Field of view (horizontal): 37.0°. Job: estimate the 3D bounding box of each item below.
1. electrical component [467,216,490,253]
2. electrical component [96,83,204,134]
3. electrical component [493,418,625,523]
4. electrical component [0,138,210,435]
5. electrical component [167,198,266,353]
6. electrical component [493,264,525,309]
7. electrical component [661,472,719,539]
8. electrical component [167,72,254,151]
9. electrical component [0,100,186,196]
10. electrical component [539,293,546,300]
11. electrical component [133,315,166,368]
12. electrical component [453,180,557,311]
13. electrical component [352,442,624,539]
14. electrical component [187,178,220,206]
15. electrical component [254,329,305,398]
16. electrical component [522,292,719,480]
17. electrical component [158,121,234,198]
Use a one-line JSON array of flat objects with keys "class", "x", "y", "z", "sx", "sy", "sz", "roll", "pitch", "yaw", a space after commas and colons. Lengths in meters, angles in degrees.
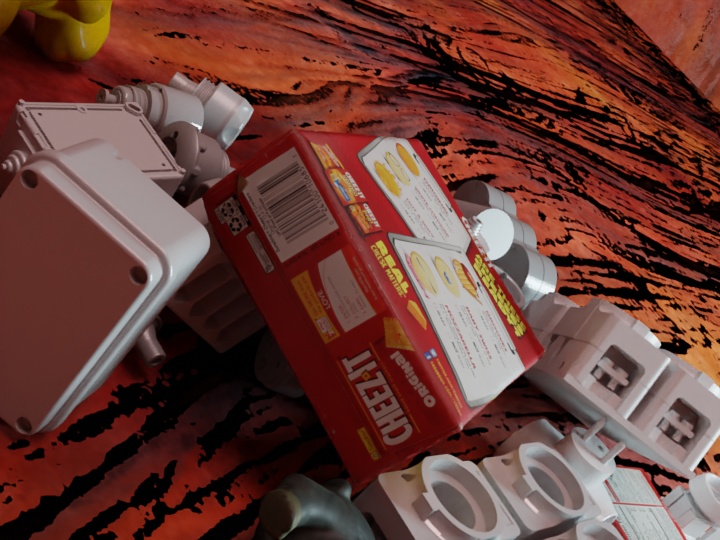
[{"class": "electrical component", "x": 0.063, "y": -0.009, "z": 0.810, "sx": 0.043, "sy": 0.081, "sz": 0.043, "roll": 32, "pitch": 26, "yaw": -18}, {"class": "electrical component", "x": -0.142, "y": -0.107, "z": 0.728, "sx": 0.078, "sy": 0.040, "sz": 0.040, "roll": 11, "pitch": 38, "yaw": -47}, {"class": "electrical component", "x": 0.137, "y": 0.128, "z": 0.693, "sx": 0.043, "sy": 0.079, "sz": 0.077, "roll": 1, "pitch": 46, "yaw": -52}, {"class": "electrical component", "x": -0.131, "y": 0.008, "z": 0.473, "sx": 0.078, "sy": 0.113, "sz": 0.057, "roll": 41, "pitch": 22, "yaw": 1}, {"class": "electrical component", "x": -0.089, "y": -0.009, "z": 0.598, "sx": 0.075, "sy": 0.047, "sz": 0.083, "roll": 58, "pitch": 1, "yaw": 33}, {"class": "electrical component", "x": 0.095, "y": 0.026, "z": 0.838, "sx": 0.055, "sy": 0.047, "sz": 0.055, "roll": 32, "pitch": 26, "yaw": -18}, {"class": "electrical component", "x": 0.249, "y": 0.182, "z": 0.791, "sx": 0.066, "sy": 0.055, "sz": 0.048, "roll": 28, "pitch": 28, "yaw": -26}, {"class": "electrical component", "x": -0.113, "y": -0.119, "z": 0.786, "sx": 0.062, "sy": 0.043, "sz": 0.043, "roll": 35, "pitch": 26, "yaw": -10}, {"class": "electrical component", "x": -0.159, "y": -0.052, "z": 0.599, "sx": 0.096, "sy": 0.061, "sz": 0.061, "roll": -9, "pitch": 54, "yaw": -48}, {"class": "electrical component", "x": 0.150, "y": 0.046, "z": 0.885, "sx": 0.040, "sy": 0.046, "sz": 0.040, "roll": 32, "pitch": 26, "yaw": -18}, {"class": "electrical component", "x": -0.120, "y": 0.023, "z": 0.557, "sx": 0.035, "sy": 0.035, "sz": 0.061, "roll": 1, "pitch": 49, "yaw": -54}, {"class": "electrical component", "x": 0.112, "y": -0.027, "z": 0.942, "sx": 0.074, "sy": 0.052, "sz": 0.138, "roll": 20, "pitch": 32, "yaw": -37}, {"class": "electrical component", "x": 0.079, "y": 0.158, "z": 0.587, "sx": 0.186, "sy": 0.060, "sz": 0.105, "roll": 5, "pitch": 43, "yaw": -51}, {"class": "electrical component", "x": -0.073, "y": -0.027, "z": 0.667, "sx": 0.057, "sy": 0.058, "sz": 0.078, "roll": 1, "pitch": 78, "yaw": -31}, {"class": "electrical component", "x": -0.027, "y": 0.055, "z": 0.623, "sx": 0.055, "sy": 0.045, "sz": 0.045, "roll": 25, "pitch": 29, "yaw": -29}, {"class": "electrical component", "x": 0.173, "y": 0.073, "z": 0.759, "sx": 0.105, "sy": 0.060, "sz": 0.186, "roll": 38, "pitch": -3, "yaw": -6}, {"class": "electrical component", "x": -0.107, "y": -0.068, "z": 0.713, "sx": 0.062, "sy": 0.048, "sz": 0.048, "roll": 21, "pitch": 31, "yaw": -49}]
